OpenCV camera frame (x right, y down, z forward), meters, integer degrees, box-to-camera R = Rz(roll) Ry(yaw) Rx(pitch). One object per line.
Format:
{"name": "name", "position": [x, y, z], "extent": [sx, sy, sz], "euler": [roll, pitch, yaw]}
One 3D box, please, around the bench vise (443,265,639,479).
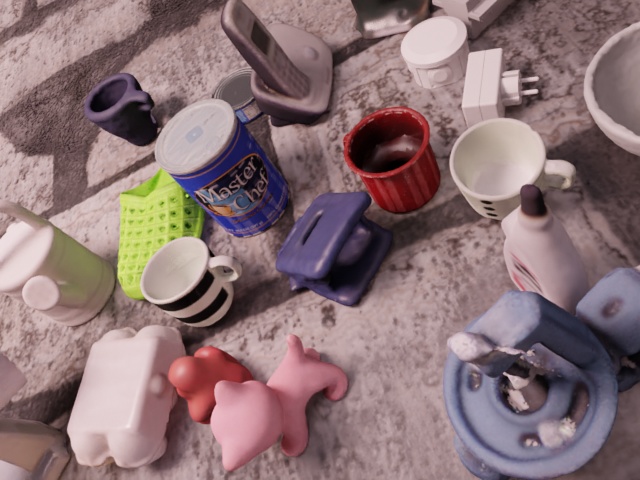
{"name": "bench vise", "position": [0.157, 0.066, 0.398], "extent": [0.121, 0.220, 0.207], "euler": [26, 74, 36]}

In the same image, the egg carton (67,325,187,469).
{"name": "egg carton", "position": [-0.200, 0.164, 0.610], "extent": [0.107, 0.070, 0.150], "euler": [-9, 56, 21]}

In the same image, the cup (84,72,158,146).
{"name": "cup", "position": [-0.278, -0.188, 0.860], "extent": [0.117, 0.095, 0.092], "euler": [4, 62, 28]}

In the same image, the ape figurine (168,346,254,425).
{"name": "ape figurine", "position": [-0.114, 0.140, 0.568], "extent": [0.076, 0.092, 0.078], "euler": [3, 61, 28]}

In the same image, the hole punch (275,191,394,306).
{"name": "hole punch", "position": [0.005, 0.002, 0.598], "extent": [0.100, 0.091, 0.109], "euler": [20, 70, 35]}

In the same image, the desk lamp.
{"name": "desk lamp", "position": [-0.361, 0.198, 0.575], "extent": [0.117, 0.214, 0.203], "euler": [9, 64, 31]}

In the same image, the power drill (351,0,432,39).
{"name": "power drill", "position": [0.072, -0.367, 0.729], "extent": [0.229, 0.209, 0.075], "euler": [-4, 58, 24]}

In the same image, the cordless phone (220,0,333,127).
{"name": "cordless phone", "position": [-0.057, -0.249, 0.731], "extent": [0.094, 0.186, 0.147], "euler": [-11, 56, 20]}

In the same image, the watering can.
{"name": "watering can", "position": [-0.346, 0.025, 0.692], "extent": [0.172, 0.195, 0.101], "euler": [14, 67, 33]}

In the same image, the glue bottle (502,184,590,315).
{"name": "glue bottle", "position": [0.176, 0.007, 0.458], "extent": [0.037, 0.174, 0.078], "euler": [-40, 51, -1]}

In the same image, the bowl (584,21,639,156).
{"name": "bowl", "position": [0.335, -0.130, 0.530], "extent": [0.167, 0.075, 0.167], "euler": [-13, 55, 19]}

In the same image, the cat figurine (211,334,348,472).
{"name": "cat figurine", "position": [-0.046, 0.144, 0.515], "extent": [0.067, 0.118, 0.128], "euler": [24, 73, 36]}
